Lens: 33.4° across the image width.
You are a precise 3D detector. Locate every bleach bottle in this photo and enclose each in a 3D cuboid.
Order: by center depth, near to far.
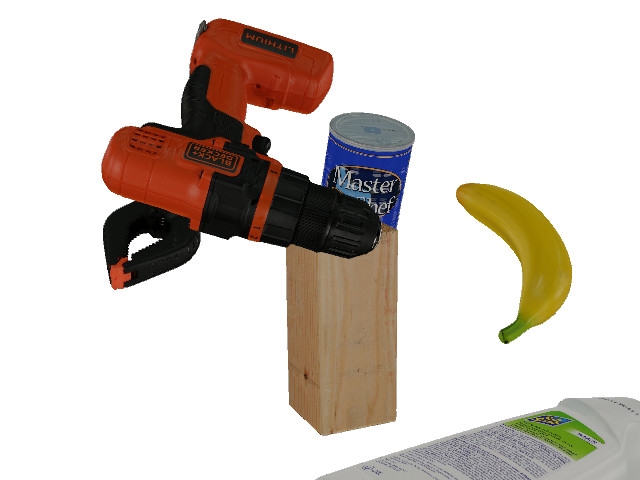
[{"bbox_3d":[0.120,0.138,0.591,0.250,0.068,0.103,-11,22,-33],"label":"bleach bottle"}]

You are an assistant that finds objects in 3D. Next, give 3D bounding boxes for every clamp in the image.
[{"bbox_3d":[-0.160,-0.027,1.057,0.165,0.036,0.209,21,41,18],"label":"clamp"}]

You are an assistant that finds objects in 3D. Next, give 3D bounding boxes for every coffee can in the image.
[{"bbox_3d":[0.052,-0.071,1.294,0.102,0.140,0.103,7,28,-4],"label":"coffee can"}]

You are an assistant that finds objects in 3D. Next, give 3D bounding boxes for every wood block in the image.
[{"bbox_3d":[0.021,0.083,1.106,0.090,0.206,0.091,-7,17,-24],"label":"wood block"}]

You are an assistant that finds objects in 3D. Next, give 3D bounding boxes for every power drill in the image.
[{"bbox_3d":[-0.040,-0.072,0.736,0.184,0.057,0.187,18,39,-5],"label":"power drill"}]

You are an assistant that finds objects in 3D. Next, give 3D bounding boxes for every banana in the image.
[{"bbox_3d":[0.157,0.004,0.849,0.069,0.037,0.198,-6,35,0],"label":"banana"}]
